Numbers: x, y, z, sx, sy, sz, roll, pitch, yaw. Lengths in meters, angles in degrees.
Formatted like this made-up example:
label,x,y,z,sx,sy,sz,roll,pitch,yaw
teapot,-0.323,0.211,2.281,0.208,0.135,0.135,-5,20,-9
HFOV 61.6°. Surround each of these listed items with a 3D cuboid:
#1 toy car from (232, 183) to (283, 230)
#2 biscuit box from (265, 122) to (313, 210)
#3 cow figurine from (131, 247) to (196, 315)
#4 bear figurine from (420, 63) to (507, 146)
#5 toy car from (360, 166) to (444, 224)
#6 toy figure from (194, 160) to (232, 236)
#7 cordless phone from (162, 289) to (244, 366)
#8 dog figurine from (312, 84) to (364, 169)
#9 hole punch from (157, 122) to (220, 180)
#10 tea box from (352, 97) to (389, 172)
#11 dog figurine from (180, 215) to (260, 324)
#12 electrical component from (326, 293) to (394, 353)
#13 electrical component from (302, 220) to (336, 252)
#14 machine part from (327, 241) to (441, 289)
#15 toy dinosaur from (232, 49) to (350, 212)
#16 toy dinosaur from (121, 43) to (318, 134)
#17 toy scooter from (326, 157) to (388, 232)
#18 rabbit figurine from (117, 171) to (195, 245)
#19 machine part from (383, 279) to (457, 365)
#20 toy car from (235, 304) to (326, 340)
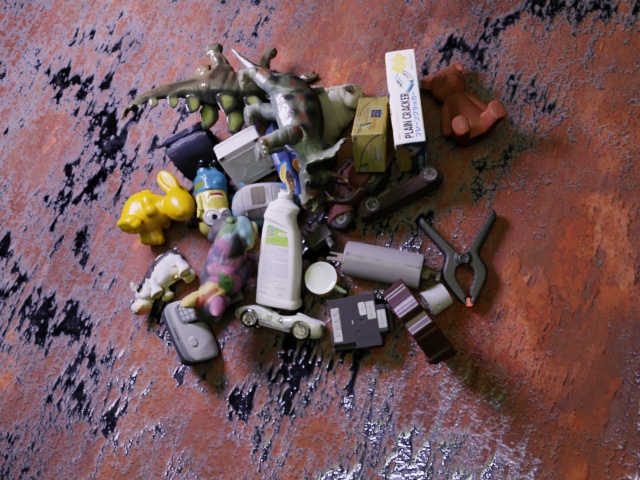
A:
label,x,y,z,sx,sy,sz,roll,pitch,yaw
toy car,-0.133,-0.083,1.219,0.162,0.103,0.109,-9,76,11
biscuit box,-0.060,-0.169,1.208,0.063,0.059,0.202,-10,70,-36
cow figurine,-0.377,0.094,1.239,0.167,0.068,0.098,-39,66,-4
bear figurine,0.308,-0.311,1.181,0.120,0.132,0.196,-20,79,1
toy car,0.175,-0.099,1.171,0.202,0.089,0.053,-27,73,4
toy figure,-0.251,-0.095,1.255,0.082,0.089,0.180,-10,71,-9
cordless phone,-0.242,0.184,1.192,0.184,0.088,0.146,-24,71,-16
dog figurine,0.036,-0.260,1.251,0.172,0.121,0.190,-10,104,-16
hole punch,-0.300,-0.211,1.281,0.142,0.115,0.092,-24,81,5
tea box,0.113,-0.232,1.172,0.068,0.098,0.170,0,42,11
dog figurine,-0.210,0.068,1.129,0.109,0.219,0.191,14,122,5
electrical component,0.087,0.174,1.134,0.134,0.058,0.115,-8,77,8
electrical component,-0.002,-0.004,1.199,0.063,0.021,0.094,-37,48,1
machine part,0.135,0.053,1.146,0.243,0.079,0.079,9,78,13
toy dinosaur,-0.059,-0.266,1.132,0.192,0.131,0.405,-11,72,-15
toy dinosaur,-0.221,-0.348,1.240,0.471,0.105,0.198,-11,65,-19
toy scooter,0.057,-0.121,1.208,0.135,0.075,0.184,39,90,20
rabbit figurine,-0.358,-0.073,1.253,0.173,0.121,0.162,-10,50,29
machine part,0.193,0.162,1.057,0.056,0.179,0.179,-36,72,5
toy car,-0.086,0.175,1.159,0.202,0.073,0.056,12,82,13
